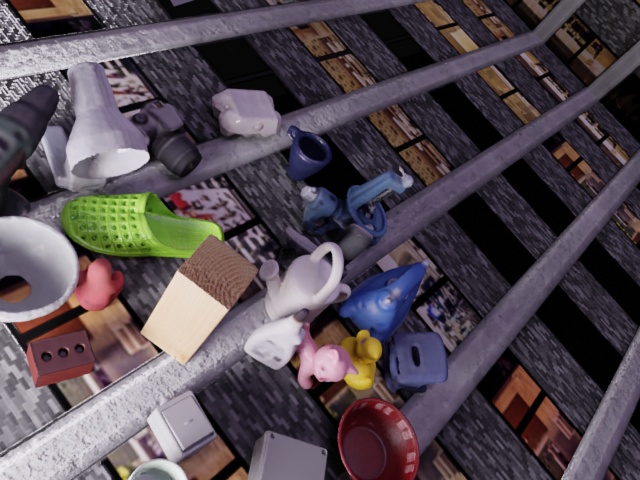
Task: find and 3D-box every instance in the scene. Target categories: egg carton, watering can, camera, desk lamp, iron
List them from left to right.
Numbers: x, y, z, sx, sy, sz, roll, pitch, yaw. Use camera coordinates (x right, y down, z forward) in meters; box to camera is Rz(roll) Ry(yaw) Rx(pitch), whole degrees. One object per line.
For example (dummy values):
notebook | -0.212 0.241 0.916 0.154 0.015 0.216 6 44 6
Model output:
desk lamp | -0.375 -0.168 0.935 0.118 0.213 0.203 -13 66 -38
camera | -0.297 -0.184 1.076 0.137 0.100 0.143 45 46 3
egg carton | -0.159 -0.275 1.254 0.151 0.069 0.107 -8 64 -37
watering can | -0.021 0.077 1.003 0.173 0.193 0.101 -9 63 -37
iron | 0.156 0.096 1.141 0.118 0.141 0.259 47 46 6

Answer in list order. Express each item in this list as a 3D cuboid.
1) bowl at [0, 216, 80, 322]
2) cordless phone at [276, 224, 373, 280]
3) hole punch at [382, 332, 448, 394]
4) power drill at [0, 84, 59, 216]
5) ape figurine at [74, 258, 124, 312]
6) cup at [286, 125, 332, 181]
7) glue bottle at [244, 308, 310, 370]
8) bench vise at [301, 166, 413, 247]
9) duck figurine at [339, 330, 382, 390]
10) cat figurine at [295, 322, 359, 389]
bowl | -0.441 0.053 0.829 0.168 0.074 0.167 17 51 -22
cordless phone | 0.010 0.004 1.082 0.148 0.184 0.094 33 46 -8
hole punch | 0.181 0.232 1.094 0.101 0.091 0.108 14 52 -25
power drill | -0.463 -0.097 0.830 0.076 0.208 0.229 28 47 -12
ape figurine | -0.339 0.061 0.877 0.078 0.092 0.076 19 50 -20
cup | -0.042 -0.183 1.246 0.117 0.094 0.092 48 46 6
glue bottle | -0.059 0.154 0.937 0.078 0.173 0.037 34 46 -7
bench vise | 0.075 -0.069 1.153 0.208 0.219 0.121 2 58 -32
duck figurine | 0.081 0.215 1.045 0.078 0.086 0.104 6 56 -30
cat figurine | 0.001 0.198 0.983 0.067 0.117 0.127 -27 76 -42
